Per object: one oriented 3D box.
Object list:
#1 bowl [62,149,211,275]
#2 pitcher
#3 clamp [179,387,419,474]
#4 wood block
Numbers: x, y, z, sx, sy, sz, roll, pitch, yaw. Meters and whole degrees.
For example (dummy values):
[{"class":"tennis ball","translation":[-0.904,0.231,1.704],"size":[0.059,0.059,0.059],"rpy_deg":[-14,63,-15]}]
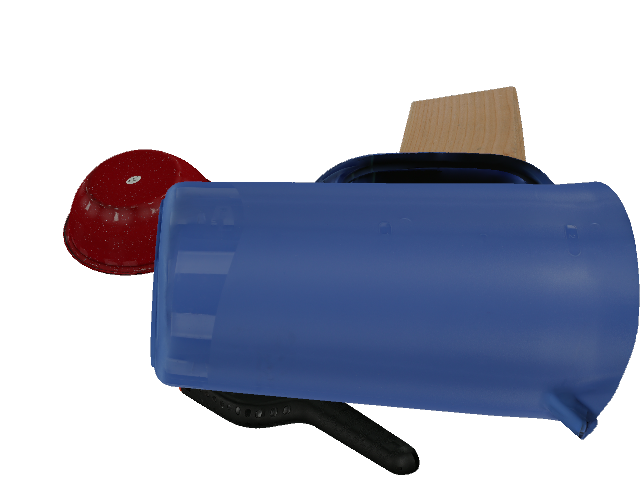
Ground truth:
[{"class":"bowl","translation":[-0.176,-0.040,1.033],"size":[0.162,0.055,0.162],"rpy_deg":[-5,42,4]},{"class":"pitcher","translation":[0.034,0.020,0.579],"size":[0.242,0.145,0.149],"rpy_deg":[3,4,-6]},{"class":"clamp","translation":[-0.009,0.111,0.854],"size":[0.210,0.036,0.164],"rpy_deg":[7,31,15]},{"class":"wood block","translation":[0.112,-0.041,0.817],"size":[0.091,0.090,0.206],"rpy_deg":[-7,23,12]}]
